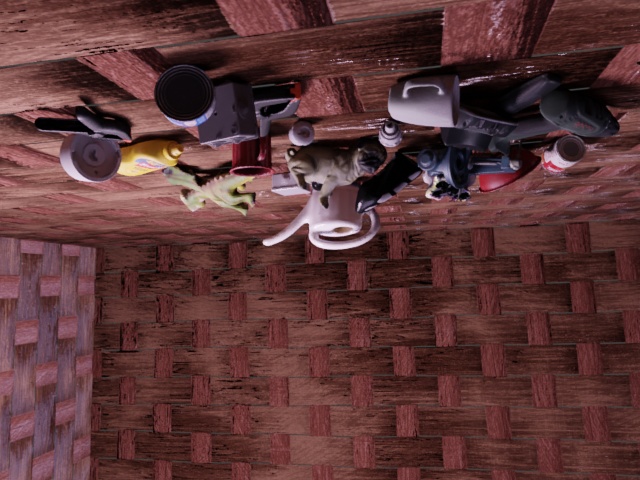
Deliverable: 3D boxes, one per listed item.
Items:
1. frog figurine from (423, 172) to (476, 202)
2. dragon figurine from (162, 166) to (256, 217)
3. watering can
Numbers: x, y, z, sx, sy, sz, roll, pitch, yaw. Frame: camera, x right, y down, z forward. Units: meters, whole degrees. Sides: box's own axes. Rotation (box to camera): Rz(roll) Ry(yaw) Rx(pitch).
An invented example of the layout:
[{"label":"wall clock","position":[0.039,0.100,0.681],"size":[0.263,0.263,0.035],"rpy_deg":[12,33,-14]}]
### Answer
[{"label":"frog figurine","position":[0.347,-0.176,1.376],"size":[0.136,0.121,0.163],"rpy_deg":[-15,-156,26]},{"label":"dragon figurine","position":[-0.292,-0.150,1.352],"size":[0.242,0.124,0.405],"rpy_deg":[8,162,-15]},{"label":"watering can","position":[0.005,-0.077,1.537],"size":[0.347,0.229,0.102],"rpy_deg":[-2,154,8]}]
